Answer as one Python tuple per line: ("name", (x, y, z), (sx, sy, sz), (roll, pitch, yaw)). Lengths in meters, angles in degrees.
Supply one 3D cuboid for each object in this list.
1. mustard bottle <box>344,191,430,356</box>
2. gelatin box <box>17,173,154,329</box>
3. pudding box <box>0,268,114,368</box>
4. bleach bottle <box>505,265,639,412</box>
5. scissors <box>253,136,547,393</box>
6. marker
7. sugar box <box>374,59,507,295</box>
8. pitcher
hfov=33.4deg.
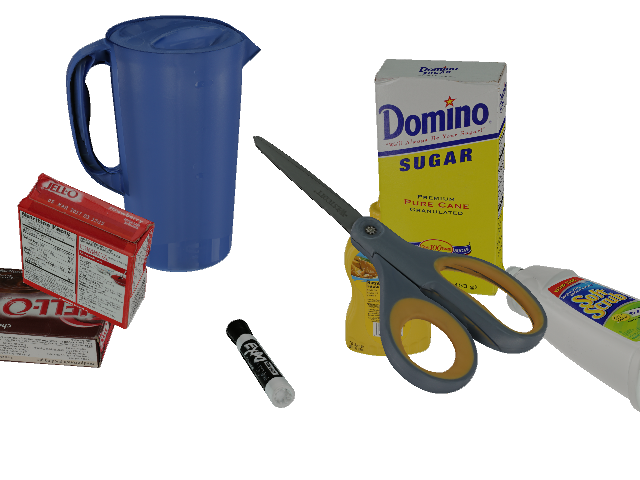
("mustard bottle", (0.074, 0.032, 1.168), (0.096, 0.192, 0.058), (1, 26, 5))
("gelatin box", (-0.140, 0.007, 0.639), (0.073, 0.030, 0.089), (24, -36, 3))
("pudding box", (-0.234, 0.065, 0.914), (0.113, 0.039, 0.090), (2, 32, 2))
("bleach bottle", (0.258, 0.080, 1.043), (0.102, 0.068, 0.251), (-16, 24, -25))
("scissors", (0.023, 0.013, 0.573), (0.202, 0.016, 0.096), (28, 52, 16))
("marker", (-0.049, 0.093, 0.832), (0.020, 0.020, 0.121), (0, 21, -23))
("sugar box", (0.092, -0.046, 0.807), (0.093, 0.176, 0.048), (4, 31, 17))
("pitcher", (-0.153, -0.094, 1.064), (0.149, 0.243, 0.144), (13, 28, 20))
